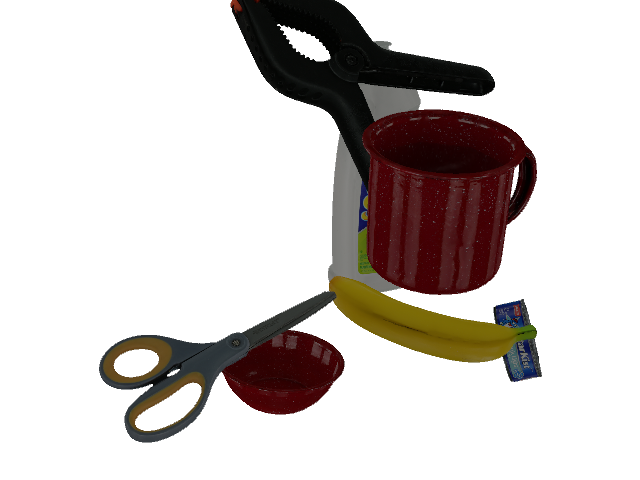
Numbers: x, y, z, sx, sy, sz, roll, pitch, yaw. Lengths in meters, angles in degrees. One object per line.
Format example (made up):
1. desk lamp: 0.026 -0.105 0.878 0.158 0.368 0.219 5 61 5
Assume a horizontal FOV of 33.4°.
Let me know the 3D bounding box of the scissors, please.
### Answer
1. scissors: -0.085 0.076 0.822 0.096 0.016 0.201 33 53 20

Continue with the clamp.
1. clamp: 0.018 -0.117 0.799 0.210 0.164 0.036 31 -32 -5

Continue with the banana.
1. banana: 0.082 0.071 0.926 0.198 0.037 0.069 15 14 26

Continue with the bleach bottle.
1. bleach bottle: 0.054 -0.074 1.082 0.102 0.251 0.068 -10 23 -16

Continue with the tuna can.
1. tuna can: 0.212 0.108 1.151 0.034 0.086 0.086 -14 -3 12

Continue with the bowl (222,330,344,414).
1. bowl: -0.052 0.170 1.333 0.162 0.055 0.162 3 22 -2

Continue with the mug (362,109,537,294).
1. mug: 0.079 -0.025 0.632 0.117 0.081 0.093 -17 34 -29
